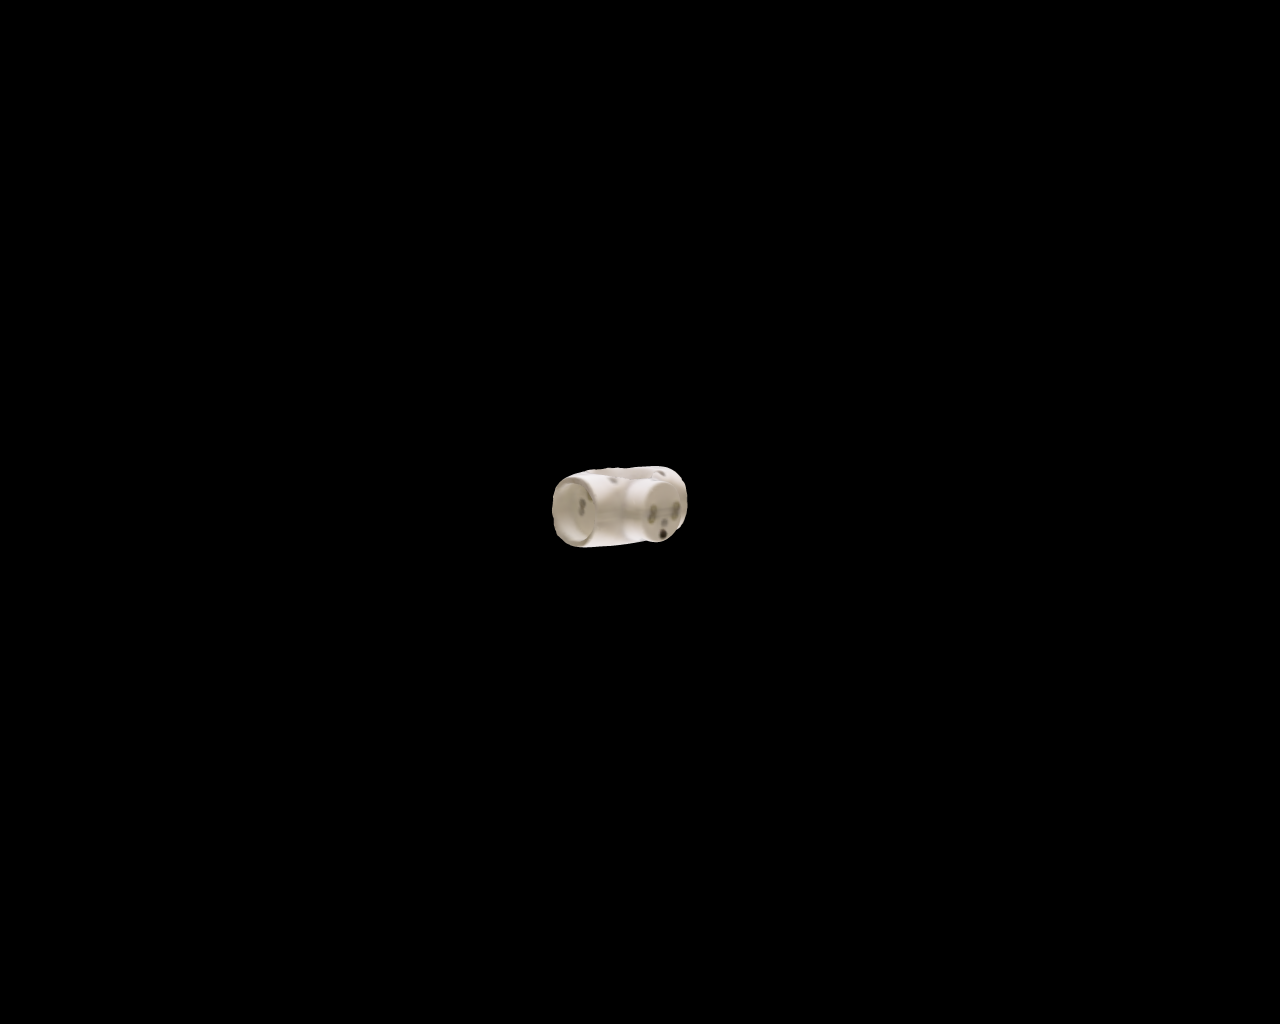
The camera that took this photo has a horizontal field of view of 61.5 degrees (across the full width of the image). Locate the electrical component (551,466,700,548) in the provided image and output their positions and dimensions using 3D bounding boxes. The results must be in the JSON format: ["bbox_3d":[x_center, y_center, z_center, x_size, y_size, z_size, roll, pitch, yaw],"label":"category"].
[{"bbox_3d":[0.001,-0.003,0.650,0.077,0.044,0.079,-8,12,-43],"label":"electrical component"}]
